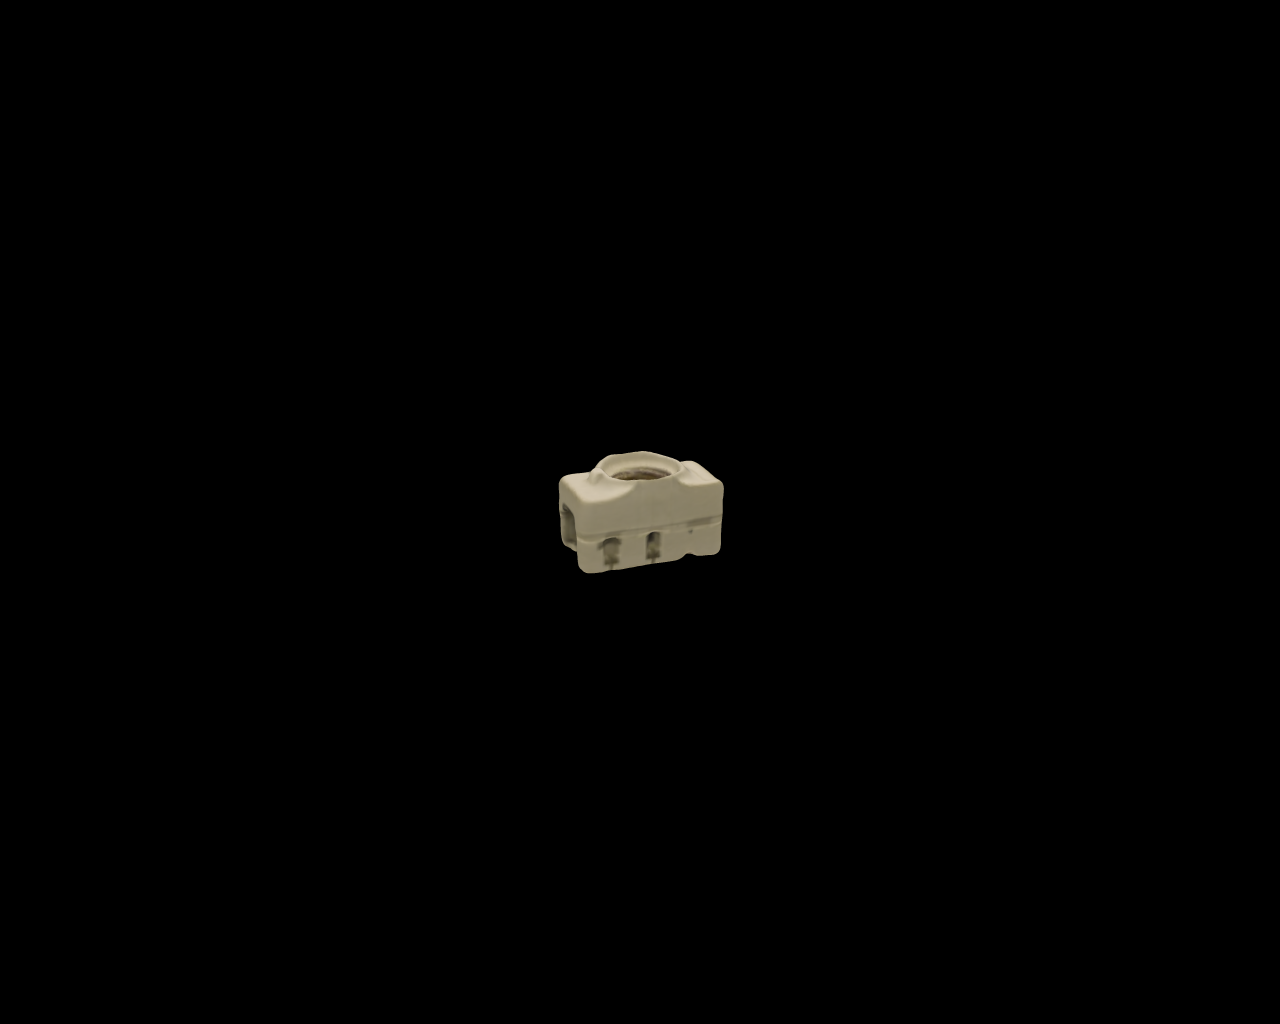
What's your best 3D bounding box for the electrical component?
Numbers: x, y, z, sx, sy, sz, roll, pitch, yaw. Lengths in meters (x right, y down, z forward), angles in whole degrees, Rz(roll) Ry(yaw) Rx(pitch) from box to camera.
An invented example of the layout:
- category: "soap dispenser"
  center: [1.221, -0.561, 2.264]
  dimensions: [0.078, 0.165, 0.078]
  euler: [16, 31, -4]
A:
- category: "electrical component"
  center: [0.001, -0.003, 0.650]
  dimensions: [0.090, 0.055, 0.050]
  euler: [-8, 24, -18]
